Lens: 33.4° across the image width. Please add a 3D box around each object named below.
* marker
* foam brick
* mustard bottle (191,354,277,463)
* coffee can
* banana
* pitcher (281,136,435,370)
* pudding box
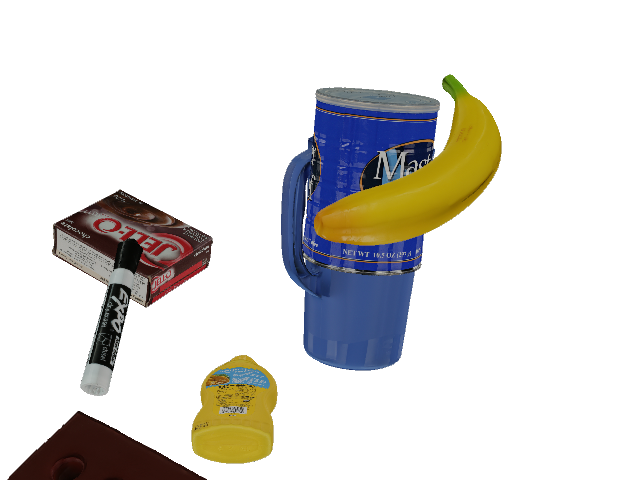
[{"bbox_3d":[-0.144,0.050,0.746,0.020,0.121,0.020,5,-34,3],"label":"marker"},{"bbox_3d":[-0.083,0.118,0.437,0.078,0.051,0.052,21,45,26],"label":"foam brick"},{"bbox_3d":[-0.103,0.199,1.330,0.096,0.058,0.191,-1,25,1],"label":"mustard bottle"},{"bbox_3d":[0.041,-0.052,0.893,0.103,0.140,0.103,5,14,-1],"label":"coffee can"},{"bbox_3d":[0.070,-0.042,0.684,0.070,0.037,0.197,24,42,18],"label":"banana"},{"bbox_3d":[0.035,0.010,1.133,0.149,0.243,0.145,6,12,4],"label":"pitcher"},{"bbox_3d":[-0.168,0.005,0.952,0.114,0.039,0.089,24,33,22],"label":"pudding box"}]
